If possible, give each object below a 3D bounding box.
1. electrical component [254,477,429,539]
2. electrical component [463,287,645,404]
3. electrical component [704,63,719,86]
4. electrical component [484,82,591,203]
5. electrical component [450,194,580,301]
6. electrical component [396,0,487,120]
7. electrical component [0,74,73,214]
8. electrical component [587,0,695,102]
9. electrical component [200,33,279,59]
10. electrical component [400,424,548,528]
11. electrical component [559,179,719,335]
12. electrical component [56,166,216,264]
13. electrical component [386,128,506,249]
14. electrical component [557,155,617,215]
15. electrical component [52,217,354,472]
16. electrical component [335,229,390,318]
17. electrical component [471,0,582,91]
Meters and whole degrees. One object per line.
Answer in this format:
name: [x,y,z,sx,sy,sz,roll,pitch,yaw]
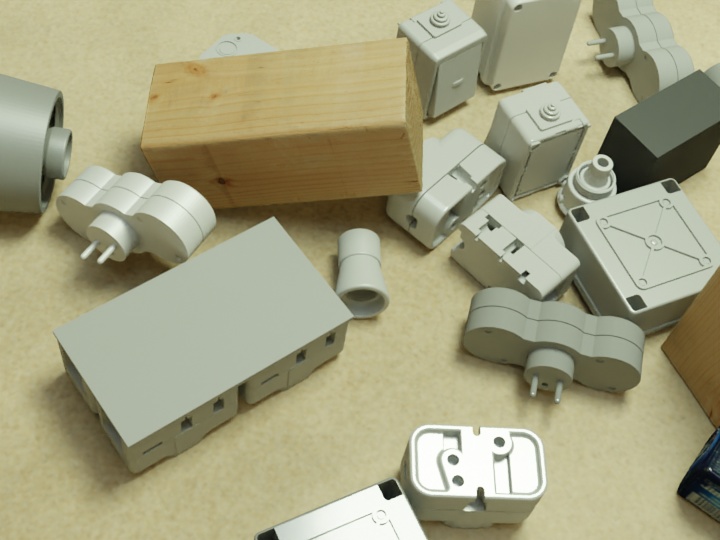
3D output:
electrical component: [-0.003,0.209,0.709,0.109,0.056,0.108,-19,62,-18]
electrical component: [0.146,0.068,0.822,0.138,0.052,0.073,15,57,2]
electrical component: [0.347,-0.156,1.001,0.044,0.044,0.065,-7,63,-12]
electrical component: [0.148,-0.116,0.915,0.062,0.096,0.061,-20,62,-18]
electrical component: [0.128,-0.012,0.873,0.056,0.050,0.089,-37,68,-26]
electrical component: [0.071,-0.188,0.952,0.062,0.096,0.061,-31,66,-24]
electrical component: [-0.260,-0.095,0.847,0.060,0.108,0.108,9,56,-9]
electrical component: [0.252,-0.213,1.017,0.074,0.052,0.138,-12,60,-14]
electrical component: [-0.103,-0.163,0.940,0.080,0.051,0.080,3,57,-5]
electrical component: [0.078,0.146,0.759,0.095,0.059,0.053,3,57,-5]
electrical component: [0.232,-0.008,0.880,0.109,0.056,0.108,-17,61,-17]
electrical component: [-0.183,-0.032,0.821,0.138,0.052,0.073,13,52,34]
electrical component: [0.069,-0.072,0.902,0.059,0.053,0.095,39,61,17]
electrical component: [0.197,-0.072,0.913,0.048,0.062,0.048,3,57,-5]
electrical component: [-0.113,0.054,0.793,0.186,0.060,0.105,-29,65,-23]
electrical component: [0.000,0.000,0.855,0.044,0.044,0.065,2,52,-6]
electrical component: [0.148,-0.225,0.976,0.078,0.113,0.057,-14,57,-16]
